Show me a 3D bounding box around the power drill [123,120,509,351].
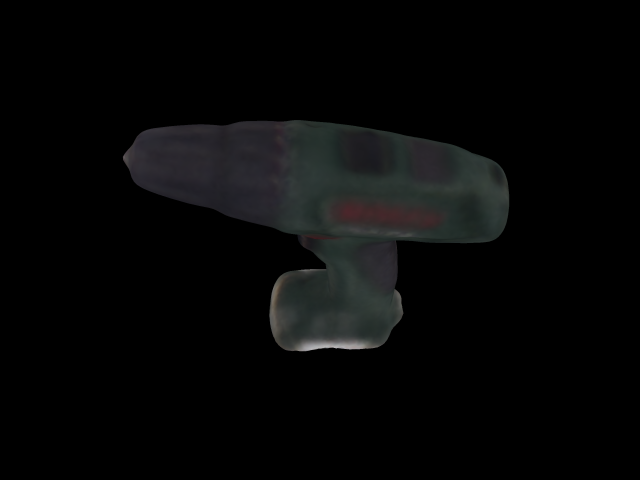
[{"bbox_3d":[0.004,0.001,0.400,0.229,0.208,0.075,-3,55,-2],"label":"power drill"}]
